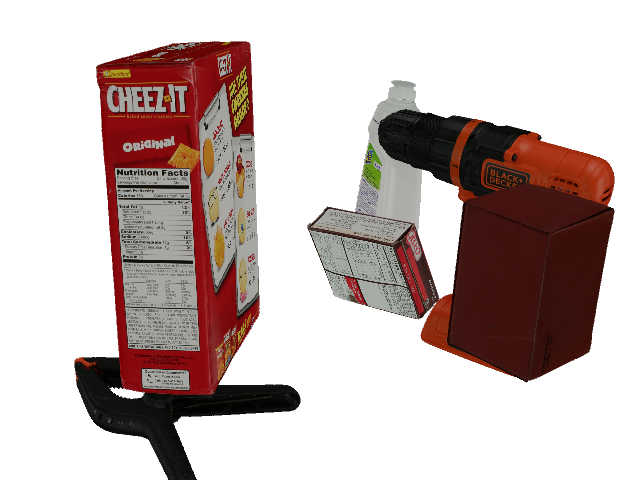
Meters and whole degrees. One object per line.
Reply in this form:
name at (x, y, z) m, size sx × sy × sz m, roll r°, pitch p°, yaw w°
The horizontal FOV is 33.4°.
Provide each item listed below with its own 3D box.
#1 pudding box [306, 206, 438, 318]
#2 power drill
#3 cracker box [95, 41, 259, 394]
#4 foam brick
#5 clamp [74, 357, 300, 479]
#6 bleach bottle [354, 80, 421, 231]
pudding box at (0.049, 0.020, 1.005) m, size 0.114 × 0.090 × 0.039 m, roll 11°, pitch 43°, yaw 41°
power drill at (0.121, 0.000, 0.811) m, size 0.185 × 0.188 × 0.057 m, roll 21°, pitch 35°, yaw 31°
cracker box at (-0.092, -0.023, 0.734) m, size 0.072 × 0.214 × 0.164 m, roll 0°, pitch 15°, yaw 8°
foam brick at (0.099, 0.018, 0.510) m, size 0.052 × 0.078 × 0.051 m, roll -16°, pitch 30°, yaw -40°
clamp at (-0.134, 0.149, 0.974) m, size 0.210 × 0.036 × 0.164 m, roll 23°, pitch 36°, yaw 31°
bleach bottle at (0.083, -0.058, 1.243) m, size 0.068 × 0.251 × 0.103 m, roll -2°, pitch 22°, yaw -22°
